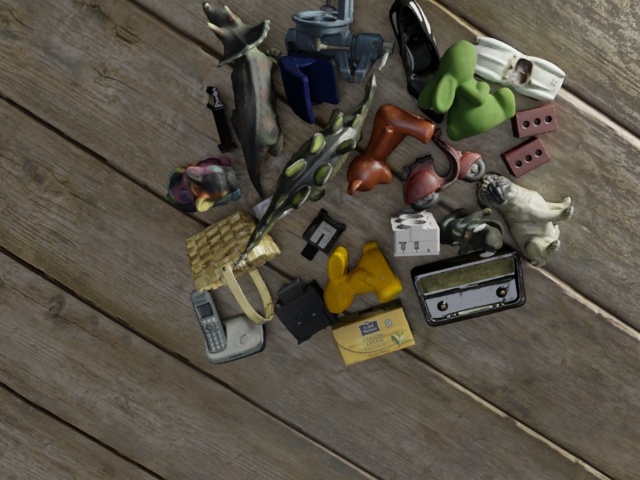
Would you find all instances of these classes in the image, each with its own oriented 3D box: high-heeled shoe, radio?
[{"bbox_3d":[0.200,-0.343,1.043,0.086,0.145,0.248,-24,100,11],"label":"high-heeled shoe"},{"bbox_3d":[0.327,0.103,1.186,0.230,0.073,0.131,-14,103,9],"label":"radio"}]

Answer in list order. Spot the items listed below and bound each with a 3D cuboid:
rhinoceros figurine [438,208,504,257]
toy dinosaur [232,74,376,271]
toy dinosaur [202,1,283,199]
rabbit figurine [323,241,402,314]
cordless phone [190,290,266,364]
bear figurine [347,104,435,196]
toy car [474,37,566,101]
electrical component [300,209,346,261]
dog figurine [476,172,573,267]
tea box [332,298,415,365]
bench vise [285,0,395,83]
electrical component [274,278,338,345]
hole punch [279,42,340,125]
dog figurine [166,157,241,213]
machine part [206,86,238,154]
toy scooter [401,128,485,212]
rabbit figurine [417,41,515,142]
[{"bbox_3d":[0.307,-0.016,1.103,0.112,0.190,0.073,-19,103,-18],"label":"rhinoceros figurine"},{"bbox_3d":[-0.025,-0.135,1.076,0.105,0.198,0.471,35,96,-2],"label":"toy dinosaur"},{"bbox_3d":[-0.134,-0.268,1.067,0.131,0.192,0.404,-6,103,8],"label":"toy dinosaur"},{"bbox_3d":[0.077,0.090,1.180,0.173,0.122,0.162,-34,95,13],"label":"rabbit figurine"},{"bbox_3d":[-0.214,0.185,1.250,0.147,0.089,0.184,-18,98,9],"label":"cordless phone"},{"bbox_3d":[0.137,-0.172,1.105,0.132,0.120,0.195,22,106,2],"label":"bear figurine"},{"bbox_3d":[0.386,-0.340,1.075,0.202,0.056,0.073,22,105,-2],"label":"toy car"},{"bbox_3d":[-0.002,-0.004,1.200,0.075,0.048,0.119,38,103,-5],"label":"electrical component"},{"bbox_3d":[0.412,-0.042,1.141,0.191,0.121,0.172,18,102,15],"label":"dog figurine"},{"bbox_3d":[0.122,0.211,1.235,0.170,0.068,0.098,-21,103,10],"label":"tea box"},{"bbox_3d":[0.039,-0.432,1.036,0.224,0.129,0.240,15,126,20],"label":"bench vise"},{"bbox_3d":[-0.039,0.157,1.239,0.115,0.058,0.134,-34,100,10],"label":"electrical component"},{"bbox_3d":[-0.034,-0.303,1.063,0.116,0.092,0.142,24,149,30],"label":"hole punch"},{"bbox_3d":[-0.251,-0.108,1.105,0.192,0.219,0.108,-12,100,7],"label":"dog figurine"},{"bbox_3d":[-0.212,-0.256,1.142,0.039,0.084,0.138,-21,114,-20],"label":"machine part"},{"bbox_3d":[0.241,-0.152,1.127,0.184,0.075,0.135,-31,98,10],"label":"toy scooter"},{"bbox_3d":[0.269,-0.290,1.041,0.159,0.121,0.170,-28,112,-7],"label":"rabbit figurine"}]
